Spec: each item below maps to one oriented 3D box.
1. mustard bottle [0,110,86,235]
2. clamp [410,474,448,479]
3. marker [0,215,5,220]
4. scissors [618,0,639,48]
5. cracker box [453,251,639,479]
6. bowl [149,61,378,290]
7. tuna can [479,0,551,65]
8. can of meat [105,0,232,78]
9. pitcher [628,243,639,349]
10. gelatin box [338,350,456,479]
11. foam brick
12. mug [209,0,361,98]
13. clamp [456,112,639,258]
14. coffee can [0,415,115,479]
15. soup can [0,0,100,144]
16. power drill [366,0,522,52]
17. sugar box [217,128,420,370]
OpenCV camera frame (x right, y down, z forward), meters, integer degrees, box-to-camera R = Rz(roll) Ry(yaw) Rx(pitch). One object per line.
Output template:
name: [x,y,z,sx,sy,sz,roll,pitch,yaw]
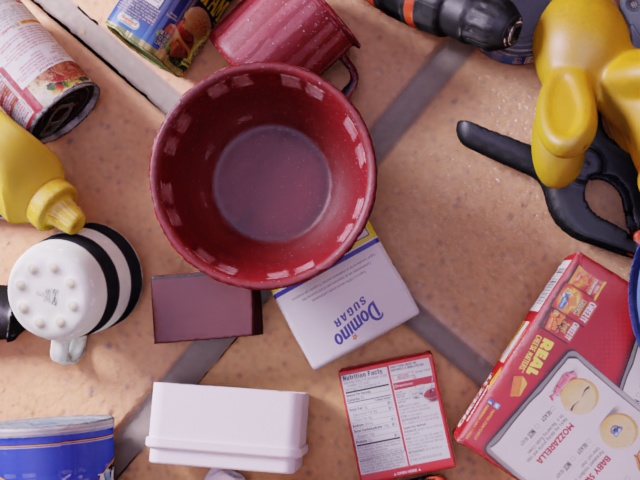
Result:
mustard bottle: [-0.250,-0.066,0.803,0.192,0.096,0.058,37,59,15]
clamp: [0.033,0.266,0.795,0.210,0.036,0.164,-44,84,3]
marker: [-0.286,-0.027,0.854,0.121,0.020,0.020,3,85,5]
scissors: [0.233,-0.162,0.826,0.096,0.016,0.202,-44,83,0]
cracker box: [0.229,0.134,0.774,0.214,0.072,0.164,32,89,5]
bowl: [-0.038,-0.044,0.770,0.162,0.055,0.162,0,86,5]
tuna can: [0.154,-0.180,0.825,0.086,0.033,0.086,0,85,5]
can of meat: [-0.113,-0.177,0.812,0.057,0.102,0.084,33,90,7]
pitcher: [0.339,0.021,0.707,0.242,0.149,0.145,-6,48,-24]
gelatin box: [0.058,0.134,0.808,0.073,0.030,0.089,-12,84,5]
foam brick: [-0.085,0.051,0.815,0.078,0.053,0.051,-5,85,5]
mug: [-0.022,-0.145,0.814,0.081,0.093,0.117,-43,111,5]
clamp: [0.201,-0.065,0.810,0.120,0.039,0.171,-45,86,4]
coffee can: [-0.200,0.204,0.785,0.103,0.103,0.140,-4,85,4]
soup can: [-0.231,-0.134,0.834,0.068,0.068,0.102,-42,83,0]
power drill: [0.108,-0.243,0.798,0.185,0.057,0.187,32,85,28]
sugar box: [-0.006,0.001,0.817,0.093,0.048,0.176,-28,86,2]
